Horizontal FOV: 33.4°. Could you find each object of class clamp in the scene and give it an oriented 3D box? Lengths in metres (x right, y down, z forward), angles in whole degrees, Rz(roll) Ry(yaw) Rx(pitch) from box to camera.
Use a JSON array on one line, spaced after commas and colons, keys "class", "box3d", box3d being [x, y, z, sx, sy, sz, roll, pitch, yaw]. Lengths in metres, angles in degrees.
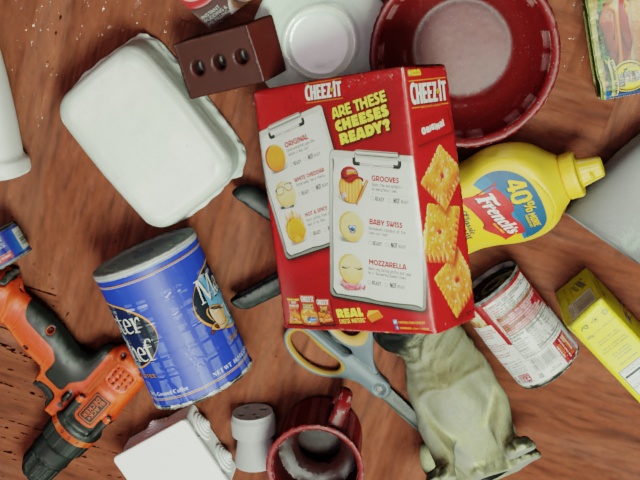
[{"class": "clamp", "box3d": [-0.007, 0.001, 1.000, 0.171, 0.039, 0.120, -6, 111, 3]}]

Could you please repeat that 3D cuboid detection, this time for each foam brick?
[{"class": "foam brick", "box3d": [-0.079, -0.161, 0.944, 0.078, 0.051, 0.053, -10, 105, 25]}]

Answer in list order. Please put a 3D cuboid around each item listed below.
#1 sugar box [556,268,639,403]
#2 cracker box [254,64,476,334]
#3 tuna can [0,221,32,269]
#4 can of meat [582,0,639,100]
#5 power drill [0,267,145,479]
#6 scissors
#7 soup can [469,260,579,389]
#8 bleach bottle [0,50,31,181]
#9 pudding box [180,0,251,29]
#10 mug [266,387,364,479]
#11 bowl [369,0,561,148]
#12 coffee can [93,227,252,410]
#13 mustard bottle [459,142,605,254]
[{"class": "sugar box", "box3d": [0.292, 0.111, 0.971, 0.176, 0.093, 0.048, 43, 106, -8]}, {"class": "cracker box", "box3d": [0.037, -0.032, 0.904, 0.164, 0.071, 0.214, -2, 98, 40]}, {"class": "tuna can", "box3d": [-0.319, 0.016, 1.013, 0.086, 0.086, 0.034, -26, 100, 13]}, {"class": "can of meat", "box3d": [0.272, -0.175, 0.910, 0.084, 0.057, 0.102, -10, 104, 12]}, {"class": "power drill", "box3d": [-0.286, 0.133, 1.060, 0.187, 0.057, 0.184, 41, 103, -9]}, {"class": "scissors", "box3d": [0.062, 0.124, 1.040, 0.201, 0.016, 0.096, 29, 107, -3]}, {"class": "soup can", "box3d": [0.183, 0.079, 0.986, 0.068, 0.068, 0.102, -37, 100, 14]}, {"class": "bleach bottle", "box3d": [-0.334, -0.179, 0.971, 0.102, 0.068, 0.251, -4, 103, 6]}, {"class": "pudding box", "box3d": [-0.082, -0.246, 0.911, 0.114, 0.039, 0.090, -33, 134, 19]}, {"class": "mug", "box3d": [0.003, 0.193, 1.032, 0.093, 0.081, 0.117, 21, 107, 0]}, {"class": "bowl", "box3d": [0.125, -0.164, 0.928, 0.162, 0.055, 0.162, 2, 107, 6]}, {"class": "coffee can", "box3d": [-0.137, 0.073, 1.001, 0.103, 0.102, 0.140, -20, 103, 11]}, {"class": "mustard bottle", "box3d": [0.155, -0.036, 0.942, 0.192, 0.058, 0.096, -18, 123, 21]}]
